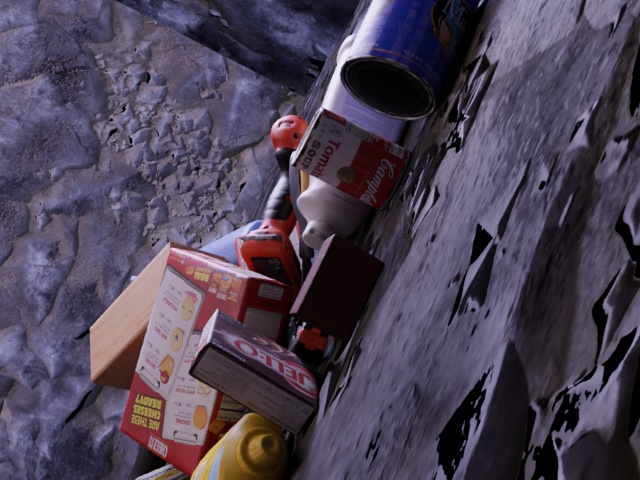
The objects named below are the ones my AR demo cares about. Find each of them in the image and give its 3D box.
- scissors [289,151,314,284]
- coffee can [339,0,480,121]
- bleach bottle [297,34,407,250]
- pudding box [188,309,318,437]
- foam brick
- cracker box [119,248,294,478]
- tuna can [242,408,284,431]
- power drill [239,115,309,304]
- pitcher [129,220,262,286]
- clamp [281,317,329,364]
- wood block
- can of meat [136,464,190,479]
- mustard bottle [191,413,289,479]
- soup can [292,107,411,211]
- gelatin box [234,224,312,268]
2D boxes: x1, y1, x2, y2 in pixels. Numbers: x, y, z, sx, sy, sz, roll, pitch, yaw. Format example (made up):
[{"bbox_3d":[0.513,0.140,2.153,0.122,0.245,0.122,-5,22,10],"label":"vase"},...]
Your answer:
[{"bbox_3d":[-0.008,0.001,1.175,0.096,0.016,0.202,-14,-80,-67],"label":"scissors"},{"bbox_3d":[0.092,-0.207,1.079,0.140,0.102,0.103,-66,7,-22],"label":"coffee can"},{"bbox_3d":[0.030,-0.102,1.156,0.068,0.102,0.250,119,175,-61],"label":"bleach bottle"},{"bbox_3d":[-0.056,0.115,0.937,0.039,0.113,0.090,-59,8,12],"label":"pudding box"},{"bbox_3d":[0.014,0.043,0.944,0.078,0.051,0.053,-64,6,-8],"label":"foam brick"},{"bbox_3d":[-0.122,0.129,1.141,0.164,0.072,0.214,16,91,51],"label":"cracker box"},{"bbox_3d":[-0.049,0.164,1.043,0.086,0.033,0.086,-62,7,12],"label":"tuna can"},{"bbox_3d":[-0.028,-0.022,1.234,0.184,0.057,0.187,64,-149,-45],"label":"power drill"},{"bbox_3d":[-0.132,0.072,1.463,0.243,0.145,0.148,-29,-14,37],"label":"pitcher"},{"bbox_3d":[-0.013,0.088,1.049,0.171,0.039,0.120,-77,3,-74],"label":"clamp"},{"bbox_3d":[-0.204,0.103,1.361,0.206,0.090,0.090,-43,43,35],"label":"wood block"},{"bbox_3d":[-0.154,0.278,1.161,0.102,0.057,0.084,-21,2,-11],"label":"can of meat"},{"bbox_3d":[-0.071,0.205,0.940,0.192,0.058,0.096,-54,13,58],"label":"mustard bottle"},{"bbox_3d":[0.031,-0.082,1.073,0.068,0.102,0.068,-62,7,13],"label":"soup can"},{"bbox_3d":[-0.057,0.023,1.319,0.030,0.089,0.073,73,-178,-55],"label":"gelatin box"}]
